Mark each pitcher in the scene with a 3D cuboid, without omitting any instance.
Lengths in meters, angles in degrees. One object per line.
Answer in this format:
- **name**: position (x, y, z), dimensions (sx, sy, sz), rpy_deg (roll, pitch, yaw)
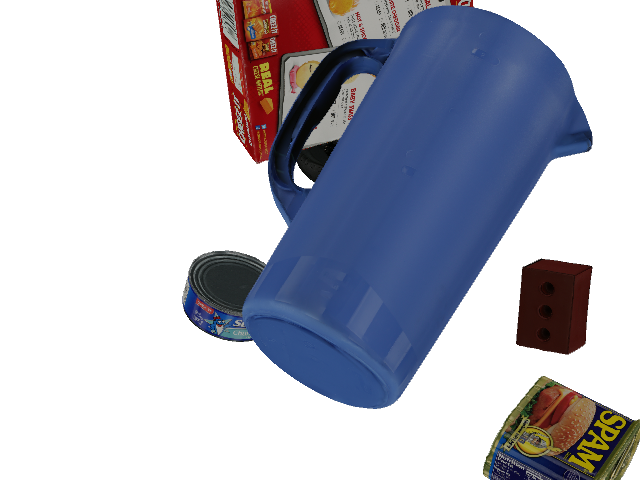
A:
- **pitcher**: position (0.046, -0.025, 0.676), dimensions (0.145, 0.242, 0.149), rpy_deg (44, -26, -23)

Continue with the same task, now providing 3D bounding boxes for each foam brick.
- **foam brick**: position (0.218, 0.061, 0.995), dimensions (0.053, 0.078, 0.051), rpy_deg (9, 14, 31)

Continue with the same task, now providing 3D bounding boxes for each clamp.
- **clamp**: position (-0.010, -0.097, 1.103), dimensions (0.120, 0.039, 0.172), rpy_deg (-13, 39, -22)

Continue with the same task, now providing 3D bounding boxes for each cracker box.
- **cracker box**: position (0.023, -0.176, 0.917), dimensions (0.213, 0.164, 0.072), rpy_deg (-19, 40, -16)

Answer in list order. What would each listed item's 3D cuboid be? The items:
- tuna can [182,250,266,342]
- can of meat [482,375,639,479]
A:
- **tuna can**: position (-0.075, 0.048, 0.921), dimensions (0.086, 0.034, 0.086), rpy_deg (14, 34, -9)
- **can of meat**: position (0.182, 0.157, 0.800), dimensions (0.084, 0.057, 0.101), rpy_deg (26, 41, 26)
